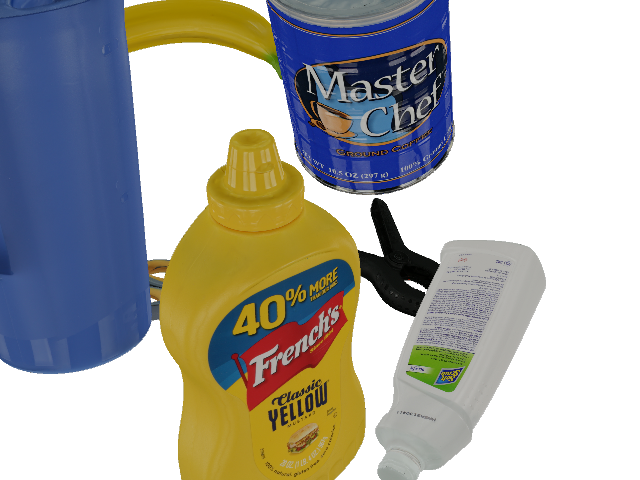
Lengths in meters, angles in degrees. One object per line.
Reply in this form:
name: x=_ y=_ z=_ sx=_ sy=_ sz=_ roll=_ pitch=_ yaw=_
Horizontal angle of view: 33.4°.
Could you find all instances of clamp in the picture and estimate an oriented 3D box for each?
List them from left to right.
clamp: x=0.074 y=0.032 z=1.231 sx=0.164 sy=0.036 sz=0.210 roll=-19 pitch=49 yaw=-37

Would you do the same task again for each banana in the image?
banana: x=-0.122 y=-0.178 z=0.920 sx=0.197 sy=0.069 sz=0.037 roll=2 pitch=-33 yaw=-2

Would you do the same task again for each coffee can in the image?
coffee can: x=0.025 y=-0.110 z=0.622 sx=0.103 sy=0.102 sz=0.140 roll=0 pitch=-37 yaw=9

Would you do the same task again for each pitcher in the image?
pitcher: x=-0.180 y=-0.038 z=0.659 sx=0.149 sy=0.243 sz=0.145 roll=-10 pitch=26 yaw=-12

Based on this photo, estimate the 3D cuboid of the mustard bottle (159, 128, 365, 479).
mustard bottle: x=-0.025 y=0.037 z=0.486 sx=0.096 sy=0.192 sz=0.058 roll=-23 pitch=39 yaw=-27

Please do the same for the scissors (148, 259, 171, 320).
scissors: x=-0.087 y=0.052 z=0.814 sx=0.096 sy=0.016 sz=0.202 roll=-26 pitch=31 yaw=-38

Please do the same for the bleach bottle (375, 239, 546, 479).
bleach bottle: x=0.107 y=0.105 z=0.916 sx=0.103 sy=0.068 sz=0.250 roll=2 pitch=42 yaw=36
